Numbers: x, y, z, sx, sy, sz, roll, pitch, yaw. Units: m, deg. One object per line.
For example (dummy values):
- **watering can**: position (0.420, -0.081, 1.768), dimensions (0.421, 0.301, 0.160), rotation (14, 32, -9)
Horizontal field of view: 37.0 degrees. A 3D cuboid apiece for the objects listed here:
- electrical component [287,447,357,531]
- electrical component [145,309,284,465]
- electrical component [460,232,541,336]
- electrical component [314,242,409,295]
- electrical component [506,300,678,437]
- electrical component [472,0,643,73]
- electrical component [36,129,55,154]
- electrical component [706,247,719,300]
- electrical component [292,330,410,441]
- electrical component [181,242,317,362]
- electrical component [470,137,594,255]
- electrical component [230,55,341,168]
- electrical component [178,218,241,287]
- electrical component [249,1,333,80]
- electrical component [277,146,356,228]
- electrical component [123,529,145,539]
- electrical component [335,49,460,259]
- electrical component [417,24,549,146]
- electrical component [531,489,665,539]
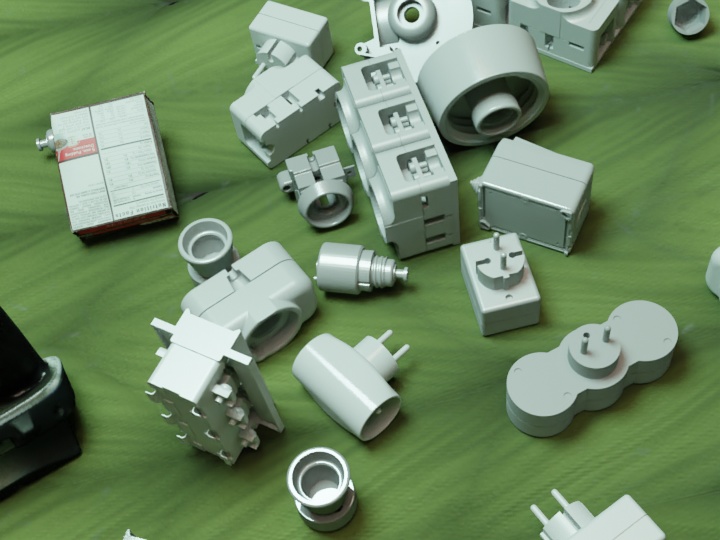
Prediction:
- **electrical component**: position (-0.026, 0.157, 0.764), dimensions (0.045, 0.055, 0.045), rotation (-3, 57, 5)
- **electrical component**: position (-0.107, 0.089, 0.779), dimensions (0.079, 0.121, 0.063), rotation (20, 64, 19)
- **electrical component**: position (0.109, 0.001, 0.836), dimensions (0.047, 0.076, 0.065), rotation (-13, 57, -2)
- **electrical component**: position (0.000, 0.000, 0.872), dimensions (0.078, 0.040, 0.040), rotation (6, 58, 10)
- **electrical component**: position (0.171, 0.064, 0.789), dimensions (0.138, 0.073, 0.052), rotation (-26, 58, -10)
- **electrical component**: position (0.162, -0.274, 1.018), dimensions (0.186, 0.060, 0.105), rotation (27, 64, 22)
- **electrical component**: position (-0.256, -0.124, 0.983), dimensions (0.078, 0.040, 0.040), rotation (-15, 57, -2)
- **electrical component**: position (0.314, 0.014, 0.816), dimensions (0.059, 0.053, 0.095), rotation (-37, 61, -16)
- **electrical component**: position (0.003, 0.077, 0.820), dimensions (0.079, 0.043, 0.077), rotation (-40, 61, -18)
- **electrical component**: position (-0.085, 0.031, 0.854), dimensions (0.095, 0.053, 0.059), rotation (-33, 59, -14)
- **electrical component**: position (0.139, -0.065, 0.884), dimensions (0.096, 0.061, 0.061), rotation (19, 62, 18)
- **electrical component**: position (-0.067, -0.145, 0.968), dimensions (0.089, 0.050, 0.056), rotation (-37, 61, -16)
- **electrical component**: position (-0.121, -0.009, 0.884), dimensions (0.045, 0.055, 0.045), rotation (-3, 57, 5)
- **electrical component**: position (-0.073, -0.203, 1.008), dimensions (0.066, 0.047, 0.076), rotation (21, 63, 19)
- **electrical component**: position (-0.033, -0.069, 0.918), dimensions (0.066, 0.048, 0.055), rotation (-17, 49, -4)
- **electrical component**: position (-0.147, 0.221, 0.746), dimensions (0.081, 0.042, 0.063), rotation (12, 61, 15)
- **electrical component**: position (0.029, -0.096, 0.901), dimensions (0.062, 0.089, 0.150), rotation (-17, 57, -4)
- **electrical component**: position (0.109, -0.150, 0.919), dimensions (0.108, 0.108, 0.060), rotation (-16, 63, -3)
- **electrical component**: position (0.149, 0.183, 0.731), dimensions (0.083, 0.047, 0.075), rotation (-33, 59, -14)
